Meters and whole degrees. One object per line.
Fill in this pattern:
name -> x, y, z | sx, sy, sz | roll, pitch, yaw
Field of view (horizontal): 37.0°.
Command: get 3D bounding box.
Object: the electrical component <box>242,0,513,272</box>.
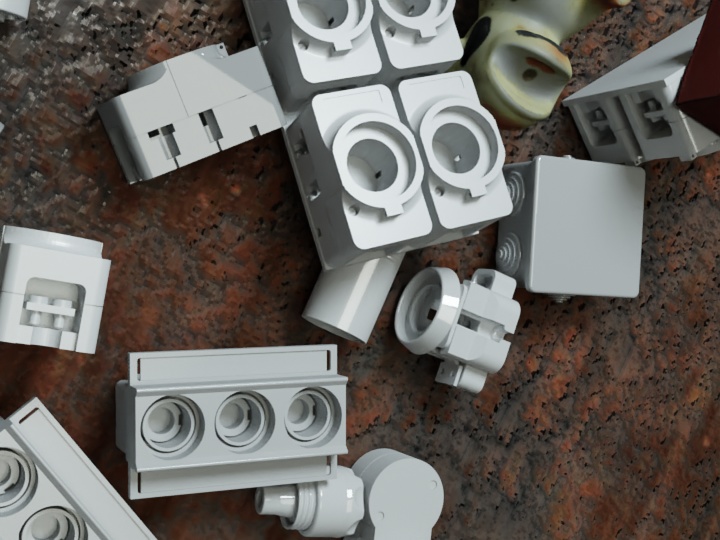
electrical component -> 0.010, -0.105, 0.630 | 0.105, 0.060, 0.186 | -14, 83, -24

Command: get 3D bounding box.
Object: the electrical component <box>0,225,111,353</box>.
electrical component -> -0.165, 0.009, 0.559 | 0.050, 0.089, 0.055 | 11, 86, -25

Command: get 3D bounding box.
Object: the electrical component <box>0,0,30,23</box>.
electrical component -> -0.190, -0.165, 0.571 | 0.044, 0.044, 0.065 | 9, 92, -25

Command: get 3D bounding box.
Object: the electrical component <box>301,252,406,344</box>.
electrical component -> 0.000, 0.000, 0.661 | 0.043, 0.043, 0.081 | 28, 80, -23

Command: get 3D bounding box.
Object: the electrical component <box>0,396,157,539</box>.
electrical component -> -0.169, 0.137, 0.575 | 0.079, 0.063, 0.121 | -41, 107, -19

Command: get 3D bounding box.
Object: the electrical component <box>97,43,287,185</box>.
electrical component -> -0.097, -0.092, 0.610 | 0.089, 0.050, 0.055 | -25, 101, -22

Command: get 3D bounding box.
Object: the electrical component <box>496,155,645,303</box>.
electrical component -> 0.140, -0.028, 0.723 | 0.100, 0.048, 0.099 | 4, 90, -25

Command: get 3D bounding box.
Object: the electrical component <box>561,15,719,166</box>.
electrical component -> 0.249, -0.136, 0.741 | 0.186, 0.105, 0.060 | -32, 104, -21

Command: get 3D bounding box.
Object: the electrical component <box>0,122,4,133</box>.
electrical component -> -0.238, -0.067, 0.548 | 0.077, 0.044, 0.079 | 40, 75, -21

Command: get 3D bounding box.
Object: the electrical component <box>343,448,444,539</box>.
electrical component -> 0.024, 0.184, 0.660 | 0.052, 0.074, 0.138 | 7, 88, -25

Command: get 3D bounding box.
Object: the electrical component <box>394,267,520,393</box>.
electrical component -> 0.059, 0.032, 0.683 | 0.057, 0.058, 0.078 | 23, 82, -26

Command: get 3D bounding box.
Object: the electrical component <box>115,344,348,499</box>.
electrical component -> -0.075, 0.083, 0.617 | 0.121, 0.063, 0.078 | -1, 91, -25

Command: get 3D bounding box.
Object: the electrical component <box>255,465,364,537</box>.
electrical component -> -0.032, 0.139, 0.650 | 0.062, 0.043, 0.043 | 7, 88, -24
